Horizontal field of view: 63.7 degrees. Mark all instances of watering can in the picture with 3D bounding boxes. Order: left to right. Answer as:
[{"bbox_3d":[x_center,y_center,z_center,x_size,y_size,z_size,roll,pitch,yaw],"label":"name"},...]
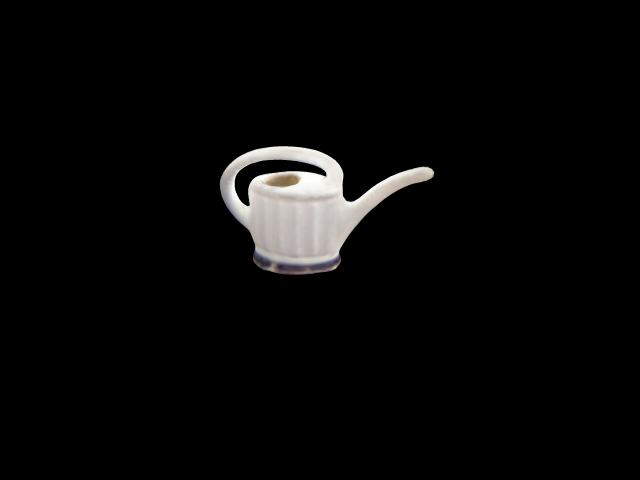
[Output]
[{"bbox_3d":[0.003,-0.043,0.850,0.348,0.220,0.106,6,29,10],"label":"watering can"}]
